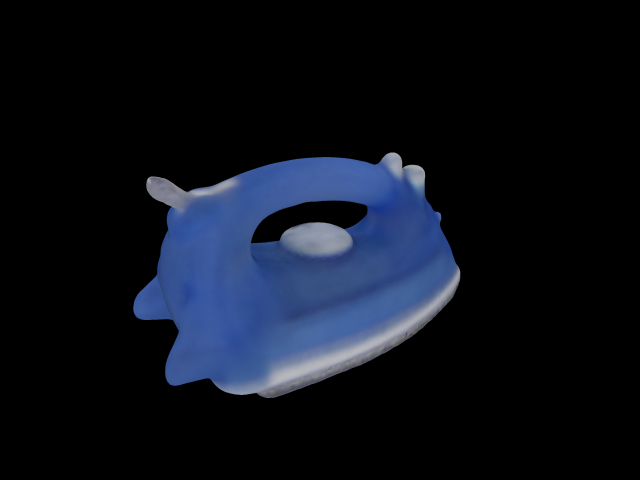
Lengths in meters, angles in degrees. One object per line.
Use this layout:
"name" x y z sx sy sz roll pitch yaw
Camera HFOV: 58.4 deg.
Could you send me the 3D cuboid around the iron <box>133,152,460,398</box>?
"iron" 0.004 0.001 0.400 0.259 0.141 0.118 -15 32 -27
